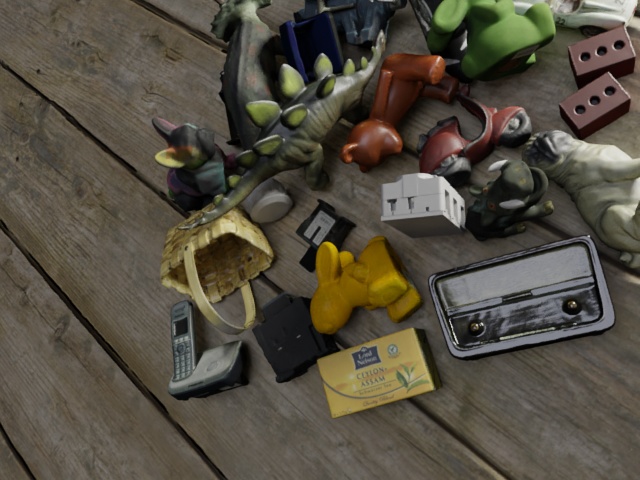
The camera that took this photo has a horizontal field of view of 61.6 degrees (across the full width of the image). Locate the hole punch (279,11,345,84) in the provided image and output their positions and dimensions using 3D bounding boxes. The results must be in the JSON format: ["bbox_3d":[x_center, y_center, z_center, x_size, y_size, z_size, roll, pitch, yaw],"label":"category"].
[{"bbox_3d":[-0.030,-0.332,0.952,0.116,0.092,0.142,12,126,59],"label":"hole punch"}]

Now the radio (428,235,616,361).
[{"bbox_3d":[0.281,0.088,0.759,0.230,0.073,0.131,-18,72,23],"label":"radio"}]

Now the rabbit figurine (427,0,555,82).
[{"bbox_3d":[0.241,-0.330,0.814,0.159,0.121,0.170,-21,80,3],"label":"rabbit figurine"}]

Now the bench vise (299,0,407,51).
[{"bbox_3d":[0.049,-0.460,0.952,0.224,0.129,0.240,6,101,47],"label":"bench vise"}]

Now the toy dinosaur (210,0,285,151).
[{"bbox_3d":[-0.127,-0.298,0.979,0.131,0.192,0.404,-10,74,27],"label":"toy dinosaur"}]

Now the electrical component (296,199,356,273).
[{"bbox_3d":[-0.002,-0.003,0.936,0.075,0.047,0.119,42,98,28],"label":"electrical component"}]

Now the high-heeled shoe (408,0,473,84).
[{"bbox_3d":[0.186,-0.377,0.862,0.086,0.145,0.249,-28,67,20],"label":"high-heeled shoe"}]

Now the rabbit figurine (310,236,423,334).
[{"bbox_3d":[0.050,0.074,0.853,0.173,0.121,0.162,-38,61,16],"label":"rabbit figurine"}]

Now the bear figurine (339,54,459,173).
[{"bbox_3d":[0.122,-0.196,0.870,0.132,0.120,0.195,22,91,32],"label":"bear figurine"}]

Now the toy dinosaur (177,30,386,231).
[{"bbox_3d":[-0.044,-0.174,0.892,0.105,0.198,0.471,38,88,31],"label":"toy dinosaur"}]

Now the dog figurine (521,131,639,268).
[{"bbox_3d":[0.368,-0.062,0.745,0.191,0.121,0.172,12,82,42],"label":"dog figurine"}]

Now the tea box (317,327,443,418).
[{"bbox_3d":[0.091,0.206,0.834,0.170,0.068,0.098,-25,70,21],"label":"tea box"}]

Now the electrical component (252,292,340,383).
[{"bbox_3d":[-0.047,0.159,0.920,0.115,0.058,0.134,-36,67,14],"label":"electrical component"}]

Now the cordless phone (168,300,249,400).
[{"bbox_3d":[-0.210,0.189,0.984,0.147,0.088,0.184,-22,66,22],"label":"cordless phone"}]

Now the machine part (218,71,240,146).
[{"bbox_3d":[-0.176,-0.256,1.066,0.039,0.084,0.139,-9,84,-5],"label":"machine part"}]

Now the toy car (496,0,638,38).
[{"bbox_3d":[0.369,-0.361,0.817,0.202,0.056,0.073,23,90,28],"label":"toy car"}]

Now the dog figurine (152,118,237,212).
[{"bbox_3d":[-0.248,-0.138,0.992,0.192,0.219,0.108,-15,70,23],"label":"dog figurine"}]

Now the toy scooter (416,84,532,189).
[{"bbox_3d":[0.223,-0.168,0.842,0.184,0.075,0.135,-33,64,15],"label":"toy scooter"}]

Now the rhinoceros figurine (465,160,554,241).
[{"bbox_3d":[0.254,-0.055,0.743,0.112,0.190,0.073,-9,74,-2],"label":"rhinoceros figurine"}]
